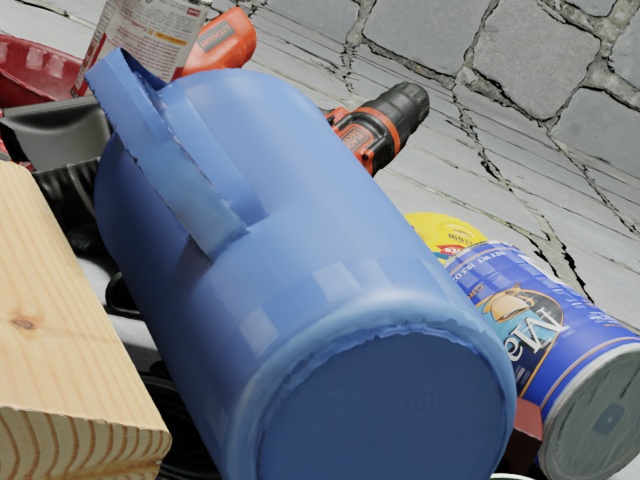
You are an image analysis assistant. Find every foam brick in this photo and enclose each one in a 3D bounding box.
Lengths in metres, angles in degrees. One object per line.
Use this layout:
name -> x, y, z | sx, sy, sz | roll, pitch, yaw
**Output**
foam brick -> 0.077, 0.106, 0.588 | 0.078, 0.053, 0.051 | 24, 16, 0

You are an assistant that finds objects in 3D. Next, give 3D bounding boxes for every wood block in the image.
wood block -> -0.141, 0.040, 0.394 | 0.090, 0.090, 0.206 | 16, 18, -34

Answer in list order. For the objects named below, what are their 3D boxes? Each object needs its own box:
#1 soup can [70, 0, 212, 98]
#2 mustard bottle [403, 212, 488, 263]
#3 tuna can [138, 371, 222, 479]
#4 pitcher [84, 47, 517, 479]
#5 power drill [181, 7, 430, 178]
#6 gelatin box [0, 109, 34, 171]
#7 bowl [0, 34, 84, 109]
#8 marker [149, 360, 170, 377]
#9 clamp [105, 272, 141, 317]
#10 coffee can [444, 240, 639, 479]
soup can -> -0.127, -0.137, 0.757 | 0.068, 0.102, 0.068 | 25, 16, -7
mustard bottle -> 0.114, 0.034, 0.869 | 0.096, 0.058, 0.191 | 22, 16, -9
tuna can -> -0.066, 0.091, 0.447 | 0.086, 0.034, 0.086 | 24, 15, -7
pitcher -> -0.022, 0.014, 0.456 | 0.149, 0.145, 0.243 | 2, 23, -21
power drill -> -0.020, -0.114, 0.871 | 0.188, 0.057, 0.184 | 34, 48, 14
gelatin box -> -0.232, -0.070, 0.719 | 0.089, 0.030, 0.073 | 25, 16, 0
bowl -> -0.199, -0.100, 0.822 | 0.162, 0.055, 0.162 | 24, 16, -7
marker -> -0.043, 0.094, 0.501 | 0.121, 0.020, 0.020 | 37, 19, 36
clamp -> -0.023, 0.047, 0.653 | 0.165, 0.036, 0.209 | 27, 16, 12
coffee can -> 0.139, 0.077, 0.687 | 0.102, 0.103, 0.140 | 13, 19, -39
